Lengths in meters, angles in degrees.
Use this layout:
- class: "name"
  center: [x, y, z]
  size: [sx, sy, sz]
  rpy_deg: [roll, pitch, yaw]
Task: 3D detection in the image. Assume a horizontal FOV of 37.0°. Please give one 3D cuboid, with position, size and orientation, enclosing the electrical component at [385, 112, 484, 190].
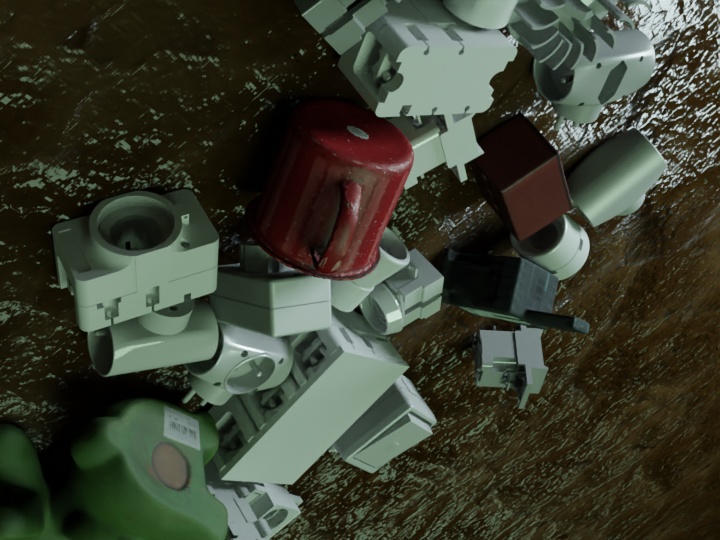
- class: "electrical component"
  center: [0.043, -0.090, 0.722]
  size: [0.064, 0.042, 0.081]
  rpy_deg: [-30, 147, -4]

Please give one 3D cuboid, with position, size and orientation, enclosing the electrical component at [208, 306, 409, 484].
- class: "electrical component"
  center: [-0.049, 0.099, 0.863]
  size: [0.150, 0.061, 0.089]
  rpy_deg: [-47, 146, 18]

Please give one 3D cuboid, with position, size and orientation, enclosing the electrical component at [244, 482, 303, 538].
- class: "electrical component"
  center: [-0.123, 0.225, 0.960]
  size: [0.121, 0.063, 0.079]
  rpy_deg: [-41, 147, 10]

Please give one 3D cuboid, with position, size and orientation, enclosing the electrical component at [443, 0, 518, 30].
- class: "electrical component"
  center: [0.067, -0.183, 0.620]
  size: [0.079, 0.044, 0.077]
  rpy_deg: [-9, 140, -34]

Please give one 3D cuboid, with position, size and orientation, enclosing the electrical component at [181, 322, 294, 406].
- class: "electrical component"
  center: [-0.102, 0.074, 0.800]
  size: [0.079, 0.044, 0.077]
  rpy_deg: [-47, 145, 19]

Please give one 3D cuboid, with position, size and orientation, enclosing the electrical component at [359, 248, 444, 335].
- class: "electrical component"
  center: [0.032, 0.020, 0.851]
  size: [0.055, 0.048, 0.066]
  rpy_deg: [-30, 148, -22]

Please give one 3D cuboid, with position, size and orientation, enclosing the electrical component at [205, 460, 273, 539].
- class: "electrical component"
  center: [-0.125, 0.195, 0.863]
  size: [0.063, 0.121, 0.079]
  rpy_deg: [-50, 144, 18]

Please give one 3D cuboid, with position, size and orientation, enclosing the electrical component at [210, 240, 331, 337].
- class: "electrical component"
  center: [-0.062, 0.000, 0.722]
  size: [0.047, 0.083, 0.075]
  rpy_deg: [-7, 100, -36]

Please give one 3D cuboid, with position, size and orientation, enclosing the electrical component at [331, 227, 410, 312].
- class: "electrical component"
  center: [0.000, 0.000, 0.801]
  size: [0.044, 0.044, 0.065]
  rpy_deg: [12, 130, -49]

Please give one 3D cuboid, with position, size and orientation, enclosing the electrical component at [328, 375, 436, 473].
- class: "electrical component"
  center: [0.013, 0.142, 0.976]
  size: [0.096, 0.061, 0.062]
  rpy_deg: [-40, 147, 7]

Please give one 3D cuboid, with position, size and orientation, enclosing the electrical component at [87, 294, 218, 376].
- class: "electrical component"
  center: [-0.134, 0.032, 0.717]
  size: [0.077, 0.044, 0.079]
  rpy_deg: [-7, 138, -36]

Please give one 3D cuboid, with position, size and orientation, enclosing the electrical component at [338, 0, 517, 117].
- class: "electrical component"
  center: [0.039, -0.131, 0.652]
  size: [0.089, 0.055, 0.050]
  rpy_deg: [-8, 139, -35]

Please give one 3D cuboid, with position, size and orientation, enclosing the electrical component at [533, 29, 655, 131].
- class: "electrical component"
  center: [0.161, -0.132, 0.772]
  size: [0.077, 0.043, 0.079]
  rpy_deg: [-14, 142, -29]

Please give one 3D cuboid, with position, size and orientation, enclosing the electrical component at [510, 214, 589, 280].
- class: "electrical component"
  center: [0.157, -0.025, 0.898]
  size: [0.055, 0.055, 0.047]
  rpy_deg: [-42, 143, 11]

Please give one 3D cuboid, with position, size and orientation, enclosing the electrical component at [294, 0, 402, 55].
- class: "electrical component"
  center: [-0.006, -0.157, 0.589]
  size: [0.055, 0.048, 0.066]
  rpy_deg: [-34, 149, 13]

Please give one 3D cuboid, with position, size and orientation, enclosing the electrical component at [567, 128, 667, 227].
- class: "electrical component"
  center: [0.217, -0.070, 0.902]
  size: [0.077, 0.043, 0.079]
  rpy_deg: [-40, 148, 8]

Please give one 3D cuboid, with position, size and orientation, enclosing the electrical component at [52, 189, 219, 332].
- class: "electrical component"
  center: [-0.136, -0.010, 0.656]
  size: [0.089, 0.050, 0.055]
  rpy_deg: [-18, 144, -24]

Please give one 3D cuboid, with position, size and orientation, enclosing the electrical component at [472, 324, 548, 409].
- class: "electrical component"
  center: [0.138, 0.084, 1.003]
  size: [0.064, 0.081, 0.042]
  rpy_deg: [2, 140, -3]
